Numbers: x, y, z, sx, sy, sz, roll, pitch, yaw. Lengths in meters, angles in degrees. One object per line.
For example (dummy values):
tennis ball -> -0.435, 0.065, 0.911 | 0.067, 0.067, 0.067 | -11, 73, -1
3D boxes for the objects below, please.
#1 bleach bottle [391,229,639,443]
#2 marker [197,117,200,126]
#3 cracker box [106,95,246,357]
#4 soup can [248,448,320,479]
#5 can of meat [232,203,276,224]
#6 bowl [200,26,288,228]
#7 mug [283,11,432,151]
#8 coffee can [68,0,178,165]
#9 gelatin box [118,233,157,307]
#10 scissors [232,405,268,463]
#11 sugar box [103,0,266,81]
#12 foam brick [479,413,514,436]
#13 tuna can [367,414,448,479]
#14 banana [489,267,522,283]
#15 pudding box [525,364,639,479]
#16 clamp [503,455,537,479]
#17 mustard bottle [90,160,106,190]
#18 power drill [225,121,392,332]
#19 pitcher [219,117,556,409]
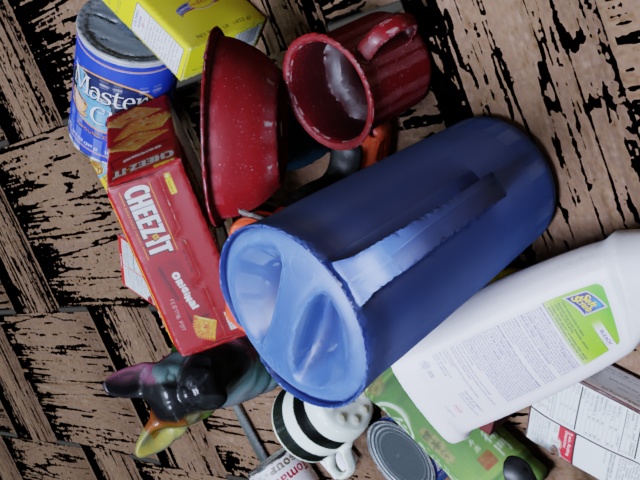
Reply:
bleach bottle -> 0.176, 0.062, 0.765 | 0.251, 0.068, 0.102 | -27, 111, 32
marker -> -0.089, -0.138, 1.010 | 0.020, 0.020, 0.121 | 54, 144, 6
cracker box -> -0.129, -0.020, 0.938 | 0.214, 0.072, 0.164 | -115, 4, -66
soup can -> -0.027, 0.289, 1.207 | 0.102, 0.068, 0.069 | 55, 144, 4
can of meat -> -0.038, 0.022, 1.036 | 0.084, 0.057, 0.102 | 26, 133, 39
bowl -> -0.057, -0.090, 0.856 | 0.055, 0.162, 0.162 | 0, 124, 4
mug -> 0.036, -0.133, 0.816 | 0.093, 0.081, 0.117 | 50, 143, 11
coffee can -> -0.191, -0.155, 1.046 | 0.103, 0.102, 0.140 | 43, 141, 20
gelatin box -> -0.197, 0.035, 1.254 | 0.089, 0.030, 0.073 | 29, 133, 34
scissors -> -0.046, 0.282, 1.268 | 0.096, 0.016, 0.202 | 5, 119, 47
sugar box -> -0.140, -0.225, 0.946 | 0.176, 0.093, 0.048 | 47, 141, 14
foam brick -> 0.144, 0.112, 0.892 | 0.051, 0.052, 0.078 | 35, 139, 28
tuna can -> 0.088, 0.205, 1.040 | 0.086, 0.033, 0.086 | 29, 135, 33
banana -> 0.114, 0.059, 0.876 | 0.198, 0.069, 0.037 | -29, 127, 36
pudding box -> 0.220, 0.141, 0.838 | 0.114, 0.039, 0.090 | 26, 132, 33
clamp -> 0.186, 0.251, 0.857 | 0.171, 0.039, 0.120 | 35, 138, 18
mustard bottle -> -0.209, -0.085, 1.155 | 0.096, 0.058, 0.191 | -17, 102, 54
power drill -> -0.006, 0.001, 0.876 | 0.057, 0.187, 0.184 | 21, 130, 20
pitcher -> 0.063, 0.000, 0.743 | 0.149, 0.242, 0.145 | 25, 132, 37
